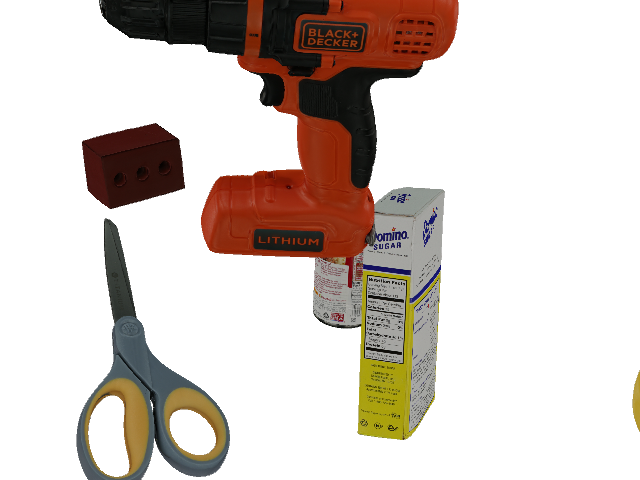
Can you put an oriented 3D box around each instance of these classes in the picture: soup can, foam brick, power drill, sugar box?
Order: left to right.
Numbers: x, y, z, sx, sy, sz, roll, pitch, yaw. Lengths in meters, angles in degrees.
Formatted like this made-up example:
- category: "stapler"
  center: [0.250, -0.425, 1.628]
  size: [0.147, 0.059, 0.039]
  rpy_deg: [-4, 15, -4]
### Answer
- category: "foam brick"
  center: [-0.173, -0.070, 0.987]
  size: [0.078, 0.053, 0.051]
  rpy_deg: [-18, 32, -26]
- category: "power drill"
  center: [-0.027, -0.072, 0.597]
  size: [0.184, 0.057, 0.188]
  rpy_deg: [3, -43, -5]
- category: "soup can"
  center: [0.027, 0.032, 1.115]
  size: [0.068, 0.102, 0.068]
  rpy_deg: [2, 28, -1]
- category: "sugar box"
  center: [0.061, 0.053, 0.815]
  size: [0.048, 0.176, 0.093]
  rpy_deg: [4, 15, 19]

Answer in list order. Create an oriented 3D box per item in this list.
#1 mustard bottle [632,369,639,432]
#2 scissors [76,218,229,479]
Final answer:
- category: "mustard bottle"
  center: [0.222, 0.099, 0.573]
  size: [0.096, 0.058, 0.191]
  rpy_deg: [-5, 36, -2]
- category: "scissors"
  center: [-0.099, 0.067, 0.652]
  size: [0.096, 0.201, 0.016]
  rpy_deg: [13, -46, -12]
